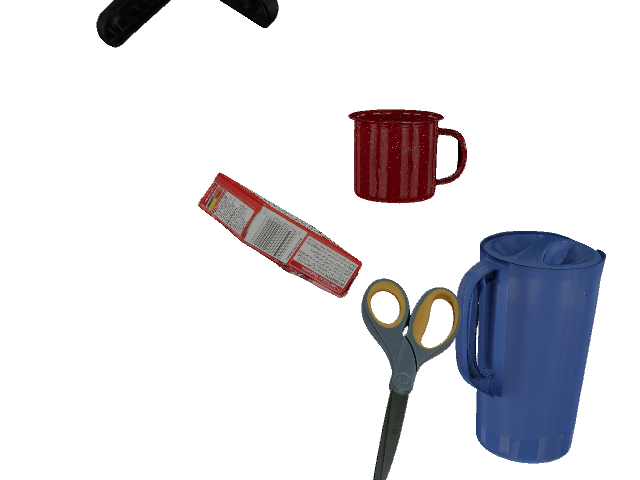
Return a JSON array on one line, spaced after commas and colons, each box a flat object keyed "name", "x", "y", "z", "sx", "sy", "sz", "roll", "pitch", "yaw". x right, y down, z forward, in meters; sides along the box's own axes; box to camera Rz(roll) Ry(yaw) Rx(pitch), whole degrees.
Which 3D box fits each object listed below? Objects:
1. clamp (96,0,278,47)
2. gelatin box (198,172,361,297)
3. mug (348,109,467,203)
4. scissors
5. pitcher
[{"name": "clamp", "x": -0.084, "y": -0.192, "z": 0.757, "sx": 0.120, "sy": 0.039, "sz": 0.171, "roll": 3, "pitch": 45, "yaw": 3}, {"name": "gelatin box", "x": -0.026, "y": -0.003, "z": 0.686, "sx": 0.089, "sy": 0.030, "sz": 0.073, "roll": 31, "pitch": 3, "yaw": -34}, {"name": "mug", "x": 0.086, "y": -0.083, "z": 1.055, "sx": 0.117, "sy": 0.081, "sz": 0.093, "roll": 2, "pitch": 14, "yaw": 7}, {"name": "scissors", "x": 0.053, "y": 0.104, "z": 0.888, "sx": 0.096, "sy": 0.201, "sz": 0.016, "roll": 29, "pitch": -38, "yaw": 10}, {"name": "pitcher", "x": 0.225, "y": 0.119, "z": 1.176, "sx": 0.149, "sy": 0.243, "sz": 0.145, "roll": 6, "pitch": 18, "yaw": 11}]
